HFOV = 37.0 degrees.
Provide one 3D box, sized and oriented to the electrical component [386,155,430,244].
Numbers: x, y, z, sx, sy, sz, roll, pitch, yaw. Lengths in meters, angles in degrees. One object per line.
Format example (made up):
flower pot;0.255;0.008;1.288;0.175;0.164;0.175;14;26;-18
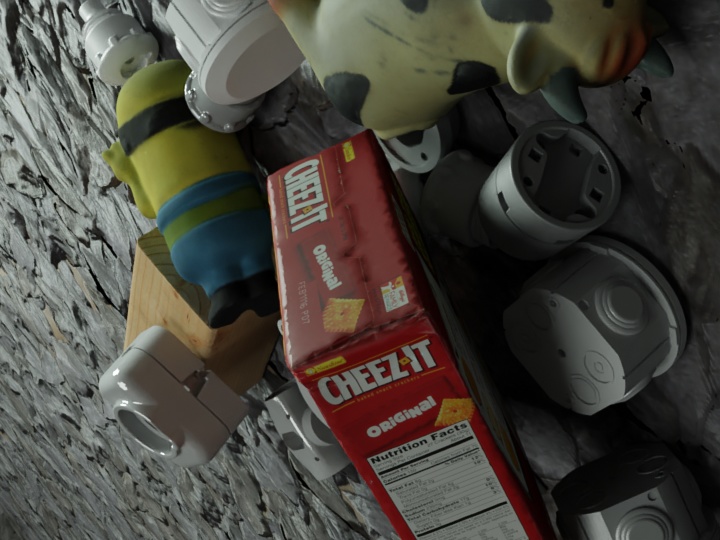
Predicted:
electrical component;0.021;-0.031;0.618;0.040;0.040;0.078;11;129;51

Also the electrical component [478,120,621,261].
electrical component;0.087;-0.035;0.506;0.055;0.055;0.047;51;154;6

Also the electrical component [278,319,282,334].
electrical component;-0.027;0.025;0.723;0.043;0.062;0.043;36;146;30

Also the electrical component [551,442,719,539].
electrical component;0.144;0.131;0.570;0.080;0.080;0.051;-14;104;59

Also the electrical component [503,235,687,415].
electrical component;0.115;0.028;0.532;0.080;0.051;0.080;36;146;30

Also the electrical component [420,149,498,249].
electrical component;0.065;-0.031;0.552;0.062;0.048;0.048;27;141;29

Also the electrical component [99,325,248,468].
electrical component;-0.137;0.095;0.774;0.095;0.059;0.054;46;148;-12

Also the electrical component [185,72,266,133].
electrical component;-0.078;-0.118;0.670;0.048;0.048;0.062;55;144;-1

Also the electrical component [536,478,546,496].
electrical component;0.068;0.139;0.719;0.083;0.047;0.075;49;150;9

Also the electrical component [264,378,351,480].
electrical component;-0.030;0.120;0.844;0.077;0.043;0.079;56;151;-3

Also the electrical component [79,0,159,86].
electrical component;-0.176;-0.165;0.763;0.062;0.048;0.048;52;151;18

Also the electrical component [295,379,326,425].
electrical component;-0.006;0.077;0.759;0.080;0.051;0.080;36;146;30

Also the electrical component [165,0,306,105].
electrical component;-0.063;-0.134;0.596;0.051;0.080;0.080;53;151;14
